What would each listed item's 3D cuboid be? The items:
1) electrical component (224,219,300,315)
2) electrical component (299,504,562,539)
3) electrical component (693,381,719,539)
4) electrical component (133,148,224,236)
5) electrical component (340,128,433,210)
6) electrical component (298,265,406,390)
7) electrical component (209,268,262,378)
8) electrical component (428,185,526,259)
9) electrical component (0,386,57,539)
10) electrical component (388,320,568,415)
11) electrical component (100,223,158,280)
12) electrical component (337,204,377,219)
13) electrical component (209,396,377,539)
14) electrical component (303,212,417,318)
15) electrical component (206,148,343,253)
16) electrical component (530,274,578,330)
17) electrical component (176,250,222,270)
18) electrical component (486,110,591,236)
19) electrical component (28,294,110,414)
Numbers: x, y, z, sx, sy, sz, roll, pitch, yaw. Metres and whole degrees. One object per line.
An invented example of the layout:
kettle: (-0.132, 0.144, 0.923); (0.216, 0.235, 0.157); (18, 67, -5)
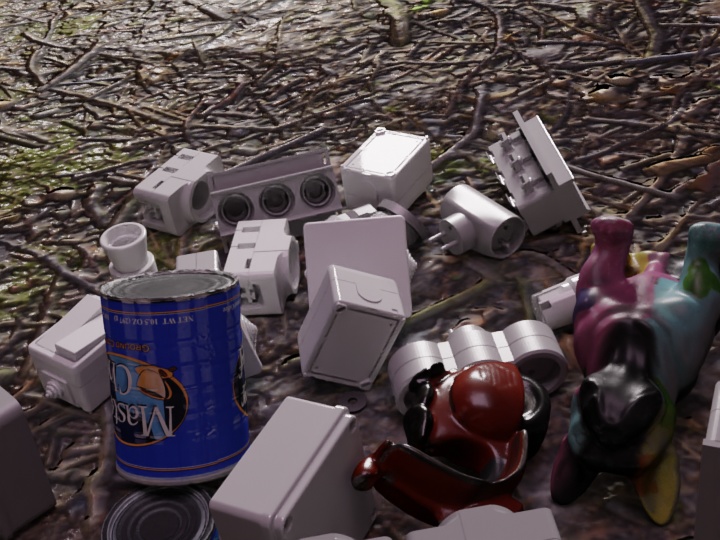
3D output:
electrical component: (-0.089, -0.003, 1.003); (0.056, 0.050, 0.089); (-3, 37, 8)
electrical component: (0.031, 0.210, 0.652); (0.186, 0.105, 0.060); (-10, 37, -1)
electrical component: (0.248, 0.152, 0.615); (0.105, 0.186, 0.060); (8, 40, 21)
electrical component: (-0.183, -0.081, 1.125); (0.056, 0.050, 0.089); (15, 43, 29)
electrical component: (0.032, -0.099, 1.094); (0.062, 0.061, 0.096); (14, 43, 28)
electrical component: (-0.011, 0.050, 0.887); (0.062, 0.096, 0.061); (14, 33, -19)
electrical component: (-0.139, 0.055, 0.896); (0.100, 0.099, 0.048); (-21, 34, 1)
electrical component: (0.102, -0.039, 1.016); (0.079, 0.043, 0.077); (-28, 41, -22)
electrical component: (-0.282, 0.139, 0.804); (0.057, 0.113, 0.078); (-33, 43, -33)
electrical component: (0.090, 0.070, 0.868); (0.138, 0.052, 0.073); (-11, 37, -3)
electrical component: (-0.222, -0.011, 1.036); (0.045, 0.055, 0.045); (-6, 37, 4)
electrical component: (-0.006, -0.023, 1.006); (0.057, 0.058, 0.078); (-21, 39, -19)
electrical component: (-0.042, 0.162, 0.729); (0.056, 0.108, 0.108); (9, 40, 27)
electrical component: (0.000, 0.000, 0.944); (0.100, 0.099, 0.048); (-4, 0, 6)
electrical component: (-0.084, -0.070, 1.073); (0.121, 0.078, 0.063); (-13, 8, -6)
electrical component: (0.174, 0.029, 0.916); (0.046, 0.040, 0.040); (-20, 38, -4)
electrical component: (-0.164, 0.024, 0.984); (0.077, 0.047, 0.065); (-10, 37, -1)
electrical component: (0.171, -0.091, 1.051); (0.063, 0.078, 0.121); (-28, 36, 11)
electrical component: (-0.236, 0.072, 0.925); (0.062, 0.061, 0.096); (19, 45, 31)
